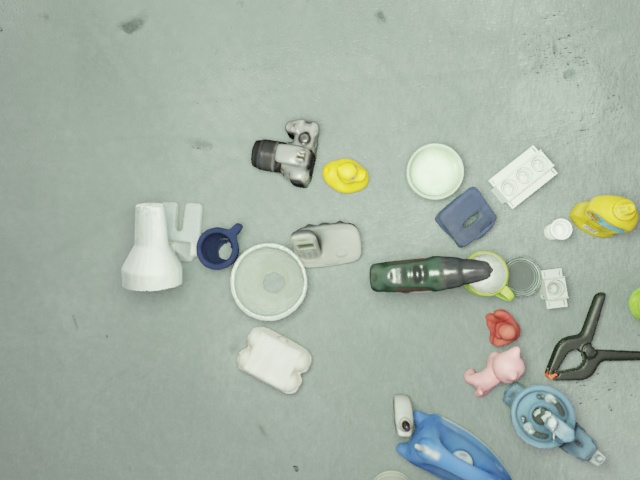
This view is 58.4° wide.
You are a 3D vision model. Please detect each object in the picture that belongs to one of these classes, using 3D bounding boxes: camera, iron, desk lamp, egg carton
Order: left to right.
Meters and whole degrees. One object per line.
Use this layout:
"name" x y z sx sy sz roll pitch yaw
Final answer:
"desk lamp" -0.332 0.007 1.203 0.118 0.213 0.203 2 85 5
"egg carton" -0.098 0.258 1.236 0.150 0.069 0.107 25 87 6
"camera" -0.077 -0.198 1.258 0.136 0.101 0.143 10 86 5
"iron" 0.289 0.453 1.154 0.258 0.141 0.119 26 87 6

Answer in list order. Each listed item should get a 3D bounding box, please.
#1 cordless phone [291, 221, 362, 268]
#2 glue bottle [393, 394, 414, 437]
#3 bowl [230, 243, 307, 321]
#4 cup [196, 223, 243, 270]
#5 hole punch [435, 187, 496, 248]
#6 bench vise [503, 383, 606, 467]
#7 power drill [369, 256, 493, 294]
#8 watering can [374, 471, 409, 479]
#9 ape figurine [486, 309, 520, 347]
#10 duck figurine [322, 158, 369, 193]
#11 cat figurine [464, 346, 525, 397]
"cordless phone" 0.011 0.004 1.192 0.147 0.185 0.094 -10 84 4
"glue bottle" 0.169 0.362 1.155 0.037 0.173 0.078 -2 85 5
"bowl" -0.107 0.092 1.249 0.167 0.075 0.167 0 85 4
"cup" -0.206 0.011 1.253 0.091 0.095 0.118 42 89 7
"hole punch" 0.315 -0.048 1.221 0.108 0.091 0.101 -41 83 0
"bench vise" 0.472 0.359 1.109 0.207 0.220 0.121 19 87 6
"power drill" 0.215 0.070 1.159 0.229 0.208 0.076 -5 84 4
"watering can" 0.152 0.531 1.131 0.173 0.194 0.101 -41 83 0
"ape figurine" 0.384 0.188 1.195 0.076 0.092 0.078 27 88 6
"duck figurine" 0.055 -0.146 1.252 0.104 0.086 0.077 13 86 5
"cat figurine" 0.366 0.274 1.176 0.128 0.118 0.067 -39 83 0
